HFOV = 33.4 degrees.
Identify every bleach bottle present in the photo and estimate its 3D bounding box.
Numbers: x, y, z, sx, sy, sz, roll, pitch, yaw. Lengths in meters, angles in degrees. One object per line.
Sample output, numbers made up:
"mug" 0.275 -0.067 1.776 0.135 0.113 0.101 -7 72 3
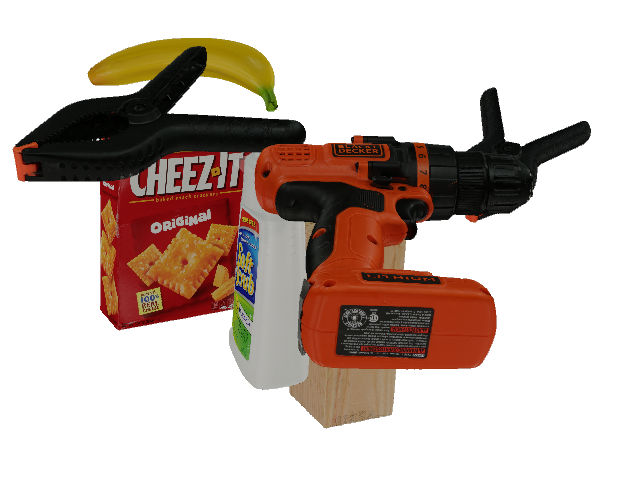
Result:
"bleach bottle" -0.045 0.009 0.973 0.068 0.251 0.103 -8 32 -16

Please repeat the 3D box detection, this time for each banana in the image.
"banana" -0.123 -0.166 1.014 0.198 0.037 0.069 9 45 18

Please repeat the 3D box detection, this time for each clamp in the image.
"clamp" -0.127 -0.084 0.813 0.209 0.036 0.165 -27 44 -33
"clamp" 0.183 -0.090 1.085 0.120 0.039 0.171 29 56 30

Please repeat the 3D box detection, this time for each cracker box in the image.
"cracker box" -0.165 -0.016 1.220 0.163 0.214 0.072 -8 25 -30

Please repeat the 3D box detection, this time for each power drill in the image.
"power drill" 0.052 -0.001 0.646 0.184 0.057 0.187 0 32 -3

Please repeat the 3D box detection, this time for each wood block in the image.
"wood block" 0.027 0.086 1.159 0.090 0.206 0.091 -7 22 -26
